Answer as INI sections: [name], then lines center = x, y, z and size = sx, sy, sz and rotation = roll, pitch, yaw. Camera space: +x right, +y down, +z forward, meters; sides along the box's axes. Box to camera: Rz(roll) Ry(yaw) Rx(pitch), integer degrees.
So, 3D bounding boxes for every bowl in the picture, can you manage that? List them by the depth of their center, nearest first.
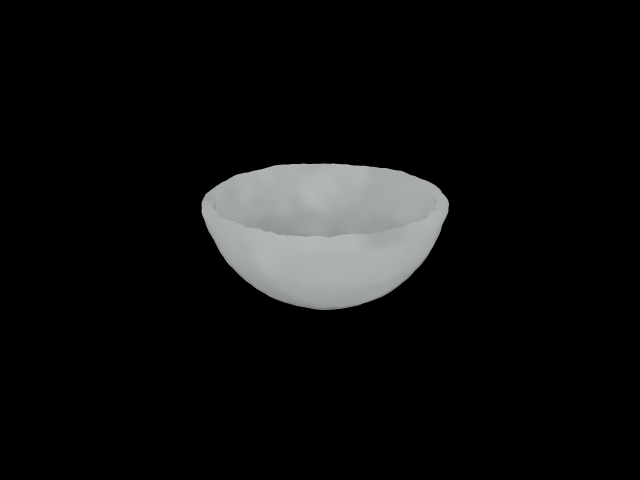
[bowl]
center = 0.004, 0.001, 0.400
size = 0.167, 0.075, 0.167
rotation = 0, 22, 0
